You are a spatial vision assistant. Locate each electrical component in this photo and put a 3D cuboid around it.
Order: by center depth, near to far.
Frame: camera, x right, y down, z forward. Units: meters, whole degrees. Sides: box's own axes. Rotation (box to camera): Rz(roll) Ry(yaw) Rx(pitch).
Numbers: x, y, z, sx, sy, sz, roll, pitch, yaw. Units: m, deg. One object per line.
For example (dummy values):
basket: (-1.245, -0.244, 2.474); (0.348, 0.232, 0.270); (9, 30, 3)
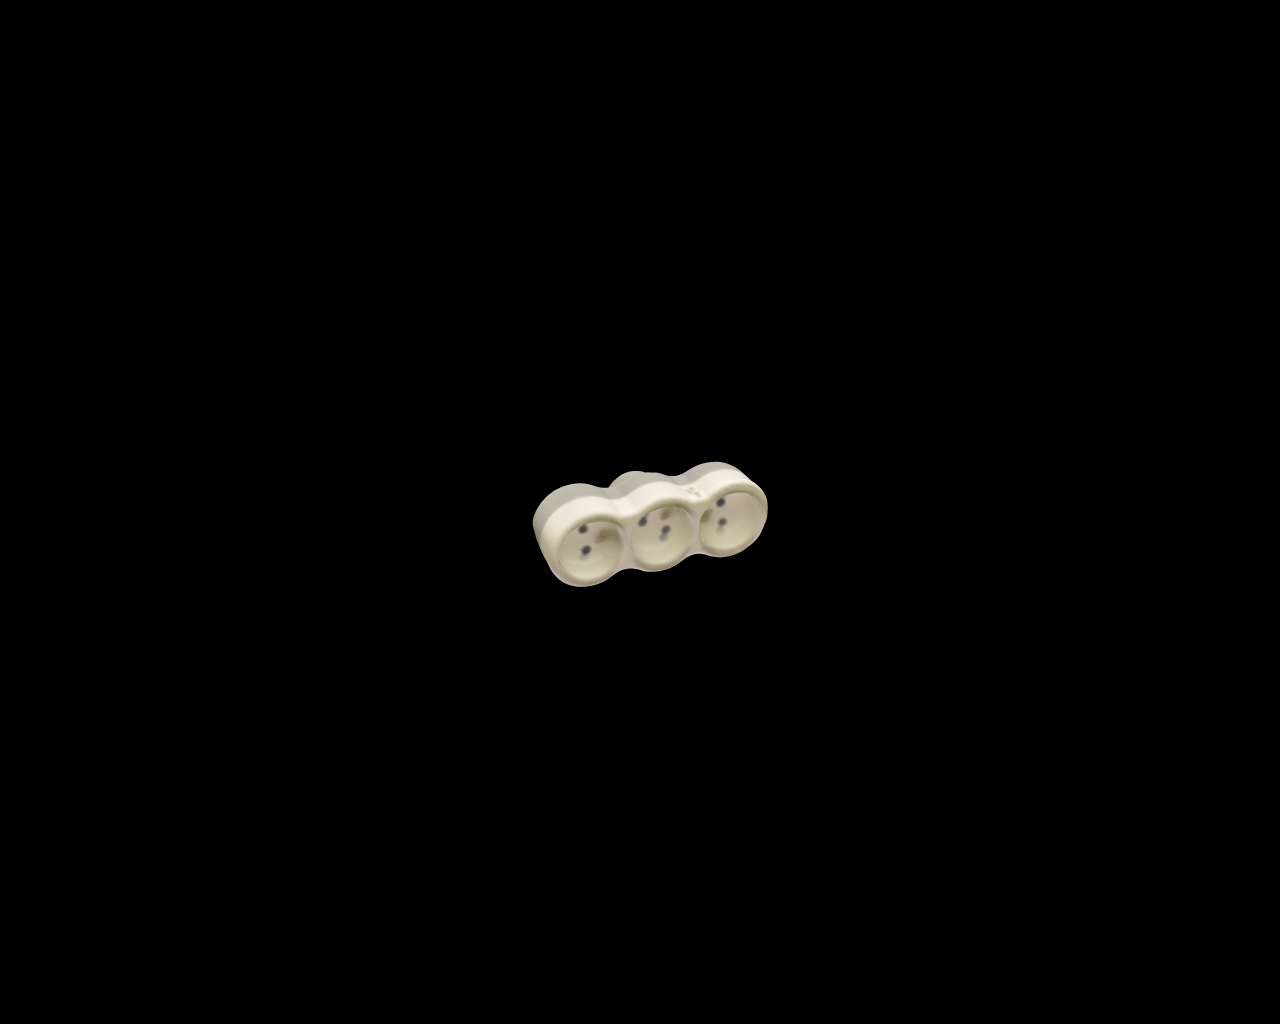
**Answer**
electrical component: (0.001, -0.003, 0.650); (0.138, 0.052, 0.074); (-11, 32, -18)
